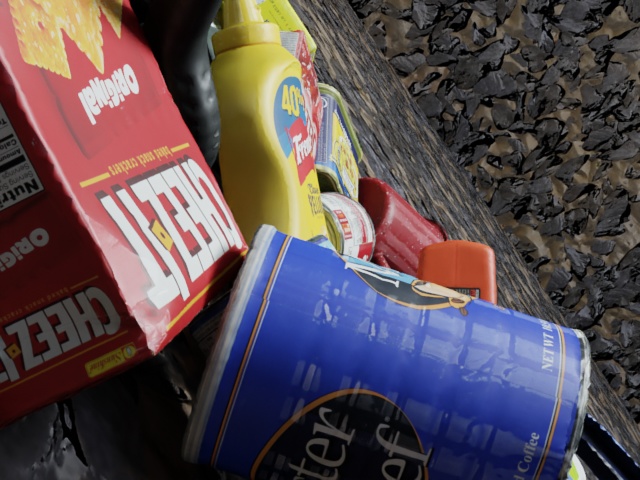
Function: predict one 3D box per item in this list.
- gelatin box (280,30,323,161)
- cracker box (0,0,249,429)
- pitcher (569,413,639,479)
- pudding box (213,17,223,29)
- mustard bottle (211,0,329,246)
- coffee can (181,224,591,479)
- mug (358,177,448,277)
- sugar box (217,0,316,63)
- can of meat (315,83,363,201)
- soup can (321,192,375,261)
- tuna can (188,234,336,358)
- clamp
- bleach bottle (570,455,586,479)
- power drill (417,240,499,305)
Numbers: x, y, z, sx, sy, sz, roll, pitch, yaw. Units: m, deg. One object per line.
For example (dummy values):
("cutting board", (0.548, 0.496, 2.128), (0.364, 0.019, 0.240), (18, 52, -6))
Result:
("gelatin box", (-0.021, -0.087, 0.733), (0.089, 0.030, 0.073), (74, 21, -55))
("cracker box", (-0.112, -0.060, 0.407), (0.213, 0.072, 0.164), (64, 12, -6))
("pitcher", (0.085, 0.147, 0.550), (0.243, 0.145, 0.149), (54, 18, 2))
("pudding box", (-0.082, -0.133, 0.838), (0.113, 0.039, 0.090), (58, 10, -8))
("mustard bottle", (-0.031, -0.050, 0.631), (0.096, 0.058, 0.191), (-8, 88, -77))
("coffee can", (0.026, 0.063, 0.441), (0.140, 0.103, 0.102), (19, 16, 0))
("mug", (0.050, 0.009, 0.875), (0.081, 0.093, 0.117), (40, 21, -40))
("sugar box", (-0.049, -0.165, 0.909), (0.093, 0.048, 0.176), (57, -9, 4))
("can of meat", (-0.003, -0.055, 0.826), (0.102, 0.057, 0.084), (64, 22, -51))
("soup can", (-0.005, 0.001, 0.731), (0.068, 0.068, 0.102), (58, 13, 5))
("tuna can", (-0.023, 0.033, 0.538), (0.034, 0.086, 0.086), (56, 12, 4))
("clamp", (-0.073, -0.096, 0.506), (0.165, 0.036, 0.210), (36, -45, 47))
("bleach bottle", (0.176, 0.216, 0.912), (0.102, 0.068, 0.250), (57, 15, 5))
("power drill", (0.109, 0.070, 0.801), (0.187, 0.057, 0.184), (62, 29, -63))
